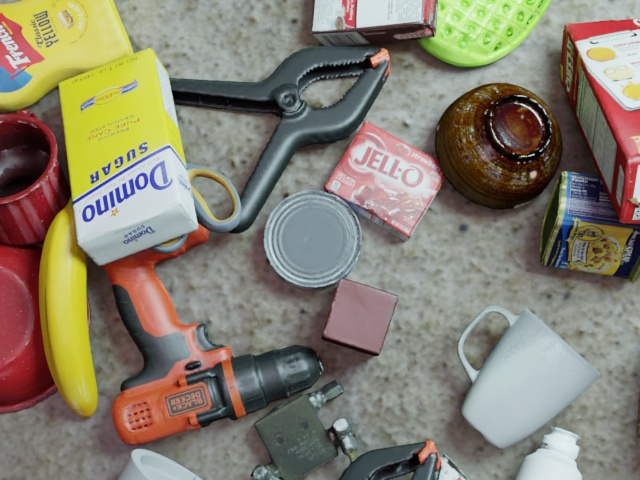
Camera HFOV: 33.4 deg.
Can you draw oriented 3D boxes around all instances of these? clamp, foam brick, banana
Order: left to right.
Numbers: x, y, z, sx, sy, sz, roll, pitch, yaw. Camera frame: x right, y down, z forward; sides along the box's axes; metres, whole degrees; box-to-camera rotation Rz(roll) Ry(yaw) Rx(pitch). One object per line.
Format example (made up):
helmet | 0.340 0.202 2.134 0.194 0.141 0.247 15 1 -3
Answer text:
banana | -0.207 0.060 0.893 0.037 0.069 0.198 3 97 20
clamp | -0.036 -0.122 0.957 0.210 0.036 0.165 -34 72 -8
foam brick | 0.032 0.067 0.908 0.051 0.078 0.053 18 82 2
clamp | 0.034 0.230 0.844 0.171 0.039 0.120 -33 59 -4

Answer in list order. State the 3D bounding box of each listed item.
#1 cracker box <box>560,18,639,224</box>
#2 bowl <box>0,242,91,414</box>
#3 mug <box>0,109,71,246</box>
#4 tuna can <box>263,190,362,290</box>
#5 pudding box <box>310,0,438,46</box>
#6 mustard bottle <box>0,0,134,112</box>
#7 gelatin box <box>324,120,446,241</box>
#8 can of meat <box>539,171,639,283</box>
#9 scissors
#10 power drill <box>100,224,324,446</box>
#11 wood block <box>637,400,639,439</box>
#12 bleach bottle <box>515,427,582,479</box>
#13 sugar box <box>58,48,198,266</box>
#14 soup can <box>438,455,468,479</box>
cracker box | 0.302 -0.105 0.877 0.164 0.072 0.213 -4 39 0
bowl | -0.285 0.069 0.925 0.162 0.055 0.162 0 81 1
mug | -0.261 -0.058 0.925 0.093 0.081 0.117 -1 58 3
tuna can | -0.006 0.001 0.941 0.086 0.034 0.086 0 81 1
pudding box | 0.050 -0.224 0.952 0.114 0.039 0.090 0 79 26
mustard bottle | -0.272 -0.169 0.960 0.191 0.058 0.096 -23 82 -2
gelatin box | 0.059 -0.053 0.950 0.089 0.030 0.073 31 82 5
can of meat | 0.236 -0.012 0.905 0.084 0.102 0.057 8 58 5
scissors | -0.148 -0.060 0.922 0.096 0.016 0.202 -42 60 -15
power drill | -0.107 0.067 0.921 0.184 0.057 0.188 -17 80 -5
wood block | 0.380 0.135 0.884 0.206 0.091 0.090 7 82 2
bleach bottle | 0.160 0.277 0.872 0.068 0.102 0.250 20 76 10
sugar box | -0.164 -0.073 0.898 0.093 0.048 0.176 -21 54 7
soup can | 0.086 0.236 0.885 0.102 0.068 0.068 -39 83 -6
